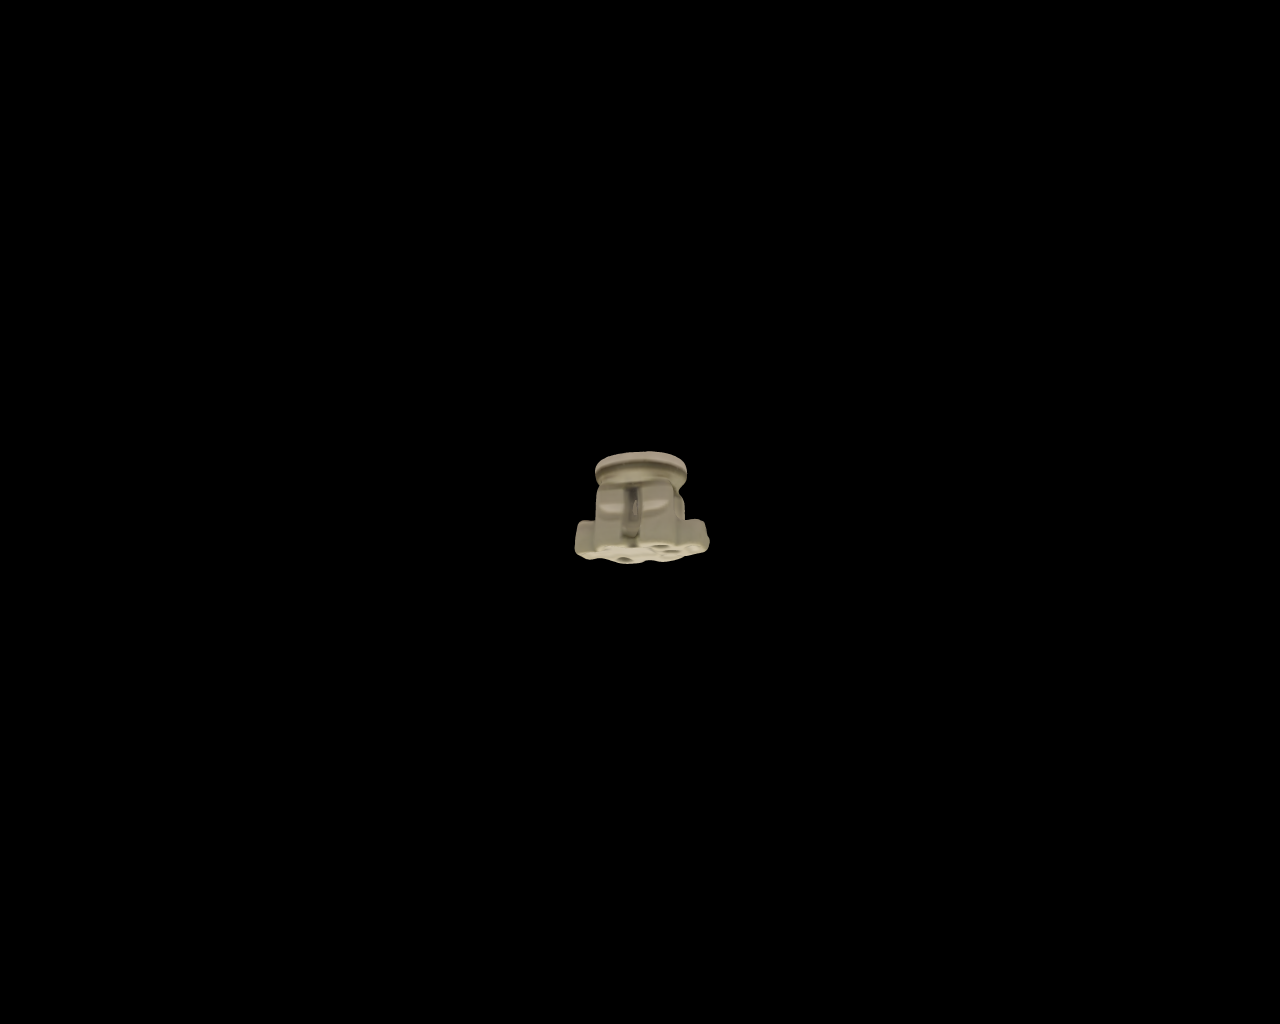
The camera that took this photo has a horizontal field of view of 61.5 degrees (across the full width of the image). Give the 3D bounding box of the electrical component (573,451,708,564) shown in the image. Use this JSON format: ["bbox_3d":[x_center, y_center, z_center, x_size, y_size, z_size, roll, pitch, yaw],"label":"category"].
[{"bbox_3d":[0.001,-0.003,0.650,0.078,0.057,0.058,-4,-15,14],"label":"electrical component"}]
